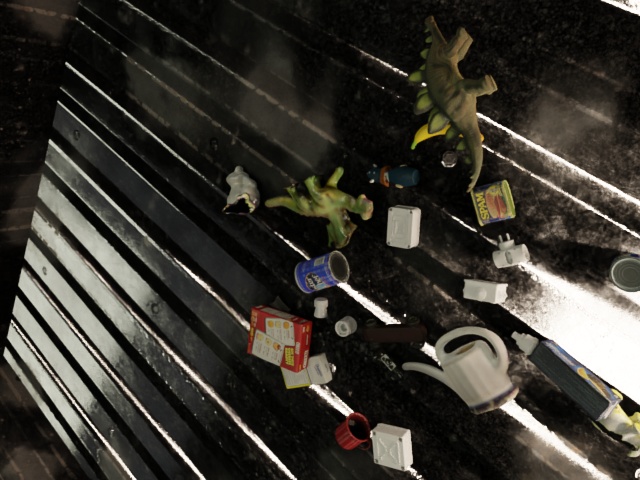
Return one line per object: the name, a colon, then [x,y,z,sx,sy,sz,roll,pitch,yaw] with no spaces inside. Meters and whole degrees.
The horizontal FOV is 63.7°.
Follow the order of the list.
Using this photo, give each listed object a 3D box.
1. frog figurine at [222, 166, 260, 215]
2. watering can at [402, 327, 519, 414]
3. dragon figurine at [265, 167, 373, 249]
frog figurine: [-0.270,-0.169,1.782,0.135,0.122,0.163,-50,34,39]
watering can: [0.382,0.363,1.391,0.226,0.105,0.341,58,137,12]
dragon figurine: [0.005,-0.080,1.593,0.406,0.124,0.242,-22,93,44]
